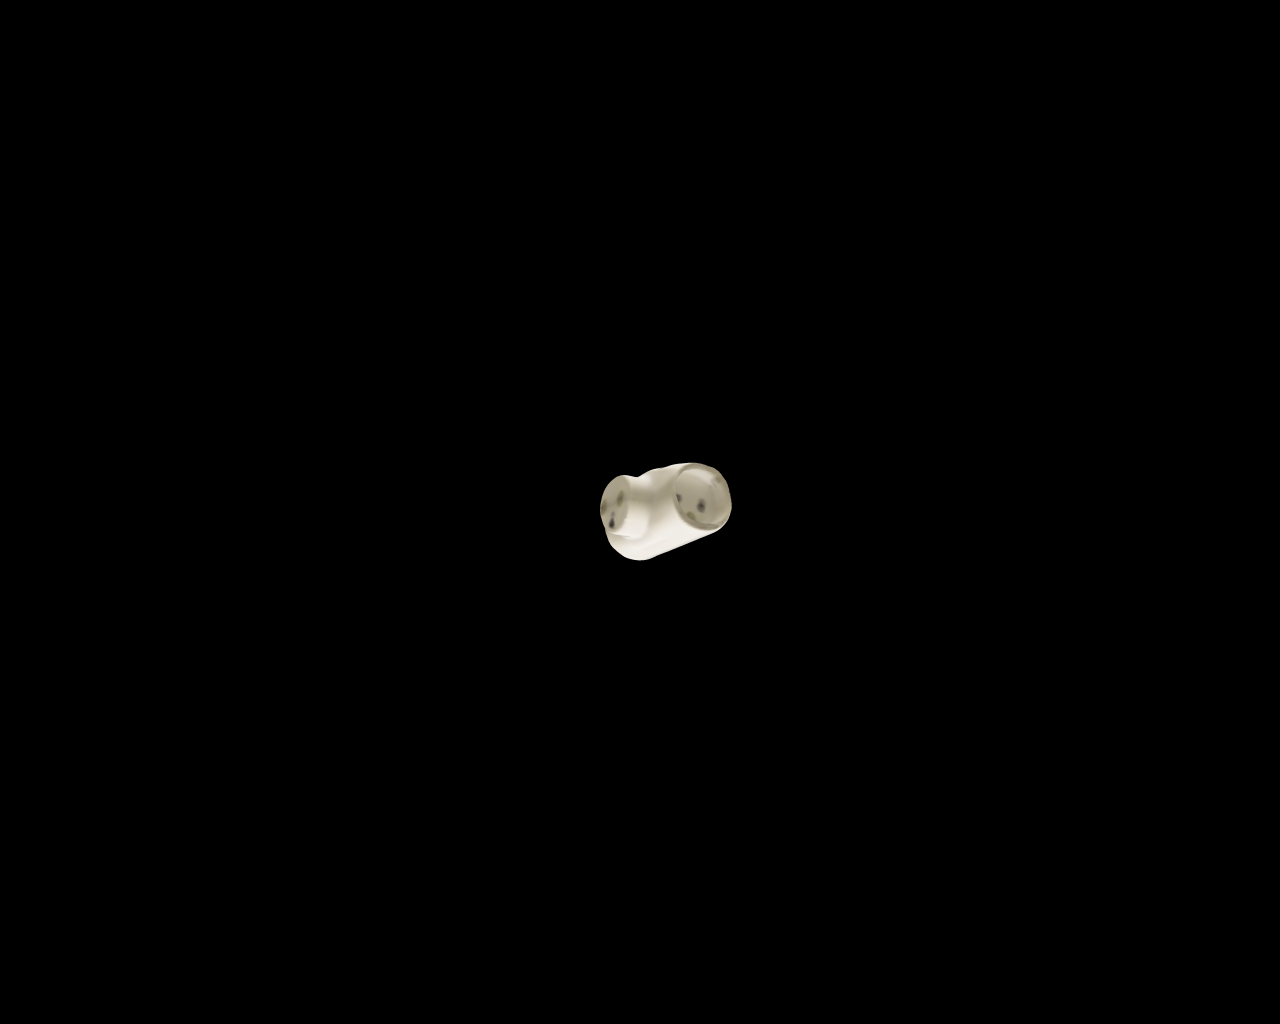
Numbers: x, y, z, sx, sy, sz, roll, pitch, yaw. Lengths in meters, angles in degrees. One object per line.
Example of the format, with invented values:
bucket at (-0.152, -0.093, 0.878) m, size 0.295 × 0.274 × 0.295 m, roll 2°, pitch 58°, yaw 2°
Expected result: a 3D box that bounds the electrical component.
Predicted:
electrical component at (0.001, -0.003, 0.650) m, size 0.079 × 0.043 × 0.077 m, roll 11°, pitch -21°, yaw -30°
